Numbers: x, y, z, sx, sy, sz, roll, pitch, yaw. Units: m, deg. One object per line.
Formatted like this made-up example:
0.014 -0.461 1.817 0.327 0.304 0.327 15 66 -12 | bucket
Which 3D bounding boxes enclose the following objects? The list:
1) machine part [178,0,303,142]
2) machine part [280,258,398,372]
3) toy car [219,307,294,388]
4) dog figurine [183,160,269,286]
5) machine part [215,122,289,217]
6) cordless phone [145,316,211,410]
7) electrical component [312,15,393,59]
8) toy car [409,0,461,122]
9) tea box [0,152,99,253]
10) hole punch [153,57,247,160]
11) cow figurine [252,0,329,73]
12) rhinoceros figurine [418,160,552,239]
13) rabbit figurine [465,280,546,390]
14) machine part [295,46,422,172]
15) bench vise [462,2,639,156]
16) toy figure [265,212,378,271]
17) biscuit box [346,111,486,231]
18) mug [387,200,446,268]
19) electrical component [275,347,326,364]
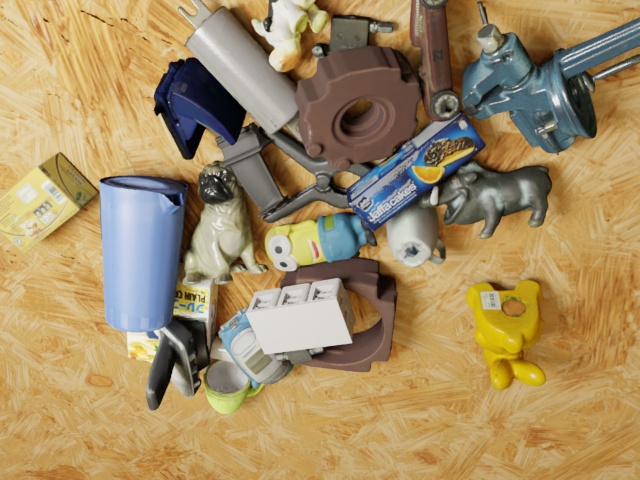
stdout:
-0.101 -0.232 0.748 0.079 0.079 0.243 -34 111 26 | machine part
0.031 0.128 0.944 0.202 0.087 0.200 6 122 8 | machine part
-0.110 0.206 0.993 0.109 0.103 0.161 -40 107 0 | toy car
-0.178 -0.029 0.894 0.172 0.121 0.190 -7 95 34 | dog figurine
-0.097 -0.104 0.812 0.084 0.039 0.138 -19 111 17 | machine part
-0.253 0.236 0.924 0.089 0.184 0.146 1 122 1 | cordless phone
0.042 -0.259 0.724 0.102 0.045 0.078 11 124 3 | electrical component
0.143 -0.249 0.686 0.053 0.089 0.201 -9 121 10 | toy car
-0.482 -0.062 0.928 0.170 0.068 0.098 -27 113 25 | tea box
-0.166 -0.191 0.758 0.092 0.142 0.115 -9 133 17 | hole punch
-0.038 -0.307 0.691 0.098 0.068 0.167 43 121 16 | cow figurine
0.241 -0.065 0.792 0.190 0.073 0.111 -6 121 13 | rhinoceros figurine
0.318 0.169 0.895 0.122 0.162 0.173 -8 138 1 | rabbit figurine
0.052 -0.173 0.725 0.179 0.056 0.179 -11 142 -9 | machine part
0.305 -0.207 0.653 0.241 0.129 0.223 -19 126 40 | bench vise
-0.001 0.001 0.874 0.180 0.089 0.082 -14 91 7 | toy figure
0.133 -0.100 0.771 0.203 0.059 0.062 -38 109 13 | biscuit box
0.150 0.002 0.830 0.109 0.107 0.081 43 121 -14 | mug
-0.041 0.183 0.926 0.094 0.021 0.063 -17 117 21 | electrical component
